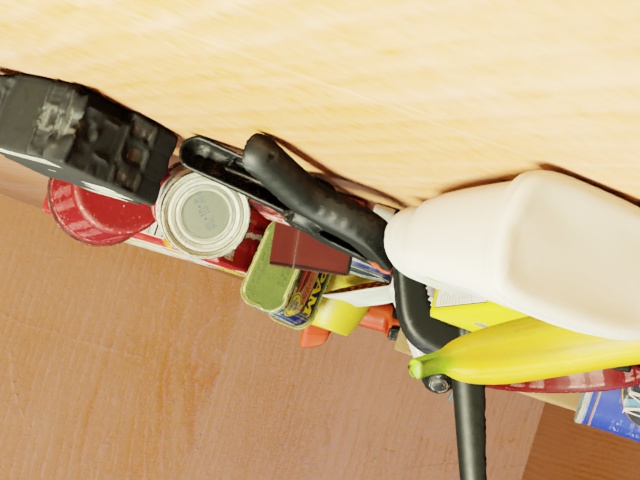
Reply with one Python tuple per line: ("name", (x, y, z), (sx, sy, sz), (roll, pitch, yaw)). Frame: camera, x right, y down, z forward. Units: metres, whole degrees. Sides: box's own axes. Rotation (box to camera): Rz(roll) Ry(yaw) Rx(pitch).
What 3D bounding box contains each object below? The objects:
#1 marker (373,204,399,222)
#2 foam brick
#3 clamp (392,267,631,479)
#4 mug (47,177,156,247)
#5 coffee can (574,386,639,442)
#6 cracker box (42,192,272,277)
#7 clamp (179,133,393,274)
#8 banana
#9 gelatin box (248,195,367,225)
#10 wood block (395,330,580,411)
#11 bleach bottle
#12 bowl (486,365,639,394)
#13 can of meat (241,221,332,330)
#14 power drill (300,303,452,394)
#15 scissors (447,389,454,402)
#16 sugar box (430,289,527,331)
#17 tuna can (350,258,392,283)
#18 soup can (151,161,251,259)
("marker", (0.095, 0.000, 0.775), (0.121, 0.020, 0.020), (18, 174, 8))
("foam brick", (-0.006, 0.001, 0.910), (0.053, 0.051, 0.078), (8, 178, -17))
("clamp", (0.116, 0.079, 0.813), (0.210, 0.164, 0.036), (46, 170, -4))
("mug", (-0.182, -0.052, 0.892), (0.117, 0.093, 0.082), (57, 159, -11))
("coffee can", (0.331, 0.151, 1.040), (0.140, 0.103, 0.102), (17, 174, 14))
("cracker box", (-0.154, -0.021, 1.124), (0.214, 0.072, 0.164), (15, 175, 22))
("clamp", (-0.007, -0.026, 0.721), (0.171, 0.039, 0.120), (27, 177, -19))
("banana", (0.152, 0.057, 0.593), (0.198, 0.037, 0.069), (-13, -173, 21))
("gelatin box", (-0.005, -0.022, 0.826), (0.089, 0.030, 0.073), (18, 175, 10))
("wood block", (0.198, 0.111, 1.153), (0.205, 0.091, 0.090), (20, 175, -23))
("bleach bottle", (0.092, 0.005, 0.617), (0.102, 0.068, 0.251), (20, 176, -17))
("bowl", (0.211, 0.098, 0.948), (0.162, 0.055, 0.162), (2, 163, 0))
("can of meat", (-0.030, 0.033, 1.085), (0.057, 0.102, 0.083), (21, 174, 23))
("power drill", (0.074, 0.109, 1.258), (0.187, 0.057, 0.184), (12, -155, 0))
("scissors", (0.184, 0.107, 1.041), (0.096, 0.016, 0.202), (3, 141, 0))
("sugar box", (0.160, 0.042, 0.709), (0.093, 0.048, 0.176), (21, 167, -22))
("tuna can", (0.032, 0.013, 1.023), (0.086, 0.034, 0.086), (18, 174, 2))
("soup can", (-0.092, -0.025, 0.813), (0.068, 0.068, 0.102), (20, -177, -14))
